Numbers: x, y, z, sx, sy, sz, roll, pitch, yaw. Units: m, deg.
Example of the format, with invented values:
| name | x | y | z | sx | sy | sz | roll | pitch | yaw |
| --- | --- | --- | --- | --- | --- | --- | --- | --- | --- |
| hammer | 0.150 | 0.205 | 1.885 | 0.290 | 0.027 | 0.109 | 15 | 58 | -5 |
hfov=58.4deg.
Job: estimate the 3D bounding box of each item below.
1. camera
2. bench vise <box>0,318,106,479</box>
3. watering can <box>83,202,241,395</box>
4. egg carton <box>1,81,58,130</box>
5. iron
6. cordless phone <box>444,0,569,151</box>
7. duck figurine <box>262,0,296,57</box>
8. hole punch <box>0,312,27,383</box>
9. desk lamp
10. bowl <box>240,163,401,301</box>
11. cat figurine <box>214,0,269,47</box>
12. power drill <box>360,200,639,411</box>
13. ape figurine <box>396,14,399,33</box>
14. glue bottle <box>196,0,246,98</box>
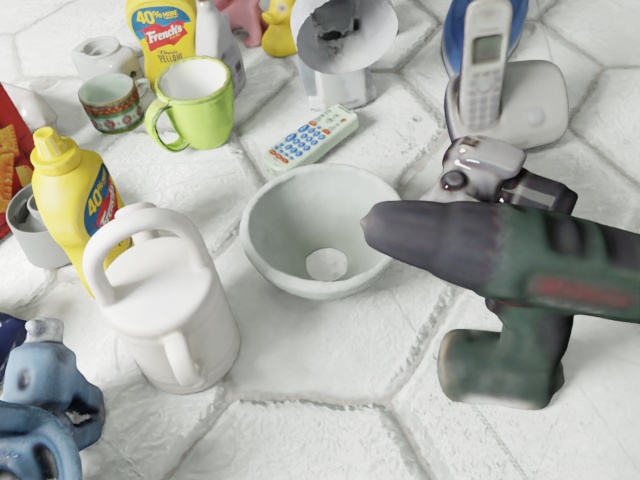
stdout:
| name | x | y | z | sx | sy | sz | roll | pitch | yaw |
| --- | --- | --- | --- | --- | --- | --- | --- | --- | --- |
| camera | 0.185 | -0.039 | 0.591 | 0.136 | 0.101 | 0.143 | 23 | 56 | 23 |
| bench vise | -0.239 | 0.138 | 0.404 | 0.121 | 0.220 | 0.207 | -20 | 51 | -11 |
| watering can | -0.139 | 0.041 | 0.493 | 0.172 | 0.194 | 0.101 | 36 | 62 | 29 |
| egg carton | -0.430 | -0.159 | 0.766 | 0.150 | 0.069 | 0.107 | 17 | 54 | 19 |
| iron | 0.235 | -0.341 | 0.811 | 0.118 | 0.142 | 0.258 | 12 | 53 | 15 |
| cordless phone | 0.221 | -0.191 | 0.660 | 0.147 | 0.185 | 0.094 | -12 | 50 | -4 |
| duck figurine | -0.048 | -0.341 | 0.873 | 0.077 | 0.086 | 0.105 | 35 | 61 | 29 |
| hole punch | -0.352 | 0.094 | 0.534 | 0.101 | 0.091 | 0.108 | 5 | 51 | 9 |
| desk lamp | 0.016 | -0.266 | 0.722 | 0.118 | 0.214 | 0.203 | -12 | 50 | -4 |
| bowl | 0.005 | 0.002 | 0.590 | 0.167 | 0.075 | 0.167 | -2 | 50 | 3 |
| cat figurine | -0.144 | -0.372 | 0.886 | 0.127 | 0.118 | 0.067 | 13 | 53 | 16 |
| power drill | 0.147 | 0.053 | 0.448 | 0.229 | 0.209 | 0.075 | 3 | 51 | 8 |
| ape figurine | 0.081 | -0.357 | 0.871 | 0.076 | 0.092 | 0.077 | -11 | 50 | -4 |
| glue bottle | -0.141 | -0.266 | 0.762 | 0.037 | 0.173 | 0.078 | 16 | 54 | 18 |
